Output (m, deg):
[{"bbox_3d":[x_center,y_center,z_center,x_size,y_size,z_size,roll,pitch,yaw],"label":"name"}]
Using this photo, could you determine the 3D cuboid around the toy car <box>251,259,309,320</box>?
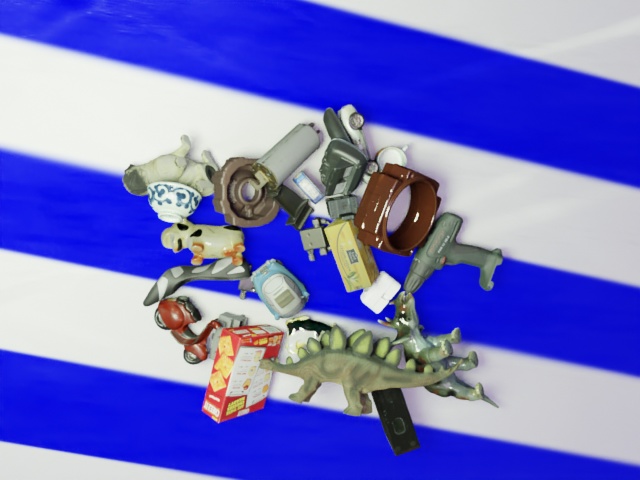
[{"bbox_3d":[-0.091,0.129,1.312,0.109,0.103,0.161,-37,114,-5],"label":"toy car"}]

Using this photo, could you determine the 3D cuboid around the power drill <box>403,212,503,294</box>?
[{"bbox_3d":[0.341,0.059,1.362,0.207,0.086,0.232,21,94,0],"label":"power drill"}]

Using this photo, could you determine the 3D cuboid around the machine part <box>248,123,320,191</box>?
[{"bbox_3d":[-0.076,-0.195,1.249,0.079,0.079,0.243,46,59,-9],"label":"machine part"}]

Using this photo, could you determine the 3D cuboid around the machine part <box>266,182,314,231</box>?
[{"bbox_3d":[-0.072,-0.085,1.293,0.084,0.039,0.138,-53,128,-13],"label":"machine part"}]

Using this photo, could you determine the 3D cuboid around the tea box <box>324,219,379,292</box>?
[{"bbox_3d":[0.080,0.030,1.315,0.068,0.098,0.169,-15,99,23],"label":"tea box"}]

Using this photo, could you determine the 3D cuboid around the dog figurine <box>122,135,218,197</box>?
[{"bbox_3d":[-0.351,-0.139,1.281,0.191,0.121,0.172,-23,125,27],"label":"dog figurine"}]

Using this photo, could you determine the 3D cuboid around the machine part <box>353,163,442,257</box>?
[{"bbox_3d":[0.188,-0.068,1.271,0.201,0.087,0.201,14,100,-47],"label":"machine part"}]

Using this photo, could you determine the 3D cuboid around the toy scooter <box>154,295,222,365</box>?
[{"bbox_3d":[-0.313,0.204,1.310,0.135,0.075,0.184,-37,88,24],"label":"toy scooter"}]

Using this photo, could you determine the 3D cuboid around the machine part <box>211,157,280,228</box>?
[{"bbox_3d":[-0.172,-0.113,1.268,0.179,0.056,0.179,-6,101,-36],"label":"machine part"}]

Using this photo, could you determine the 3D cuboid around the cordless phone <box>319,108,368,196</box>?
[{"bbox_3d":[0.033,-0.209,1.283,0.089,0.146,0.184,-12,63,-19],"label":"cordless phone"}]

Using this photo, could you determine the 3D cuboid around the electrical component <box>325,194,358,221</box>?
[{"bbox_3d":[0.055,-0.078,1.294,0.075,0.119,0.047,-11,100,0],"label":"electrical component"}]

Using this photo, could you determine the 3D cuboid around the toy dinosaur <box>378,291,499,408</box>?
[{"bbox_3d":[0.293,0.322,1.374,0.192,0.131,0.404,-17,116,36],"label":"toy dinosaur"}]

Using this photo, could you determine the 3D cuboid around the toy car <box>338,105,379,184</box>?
[{"bbox_3d":[0.092,-0.226,1.296,0.056,0.073,0.201,-19,99,-5],"label":"toy car"}]

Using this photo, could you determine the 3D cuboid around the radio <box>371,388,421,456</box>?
[{"bbox_3d":[0.180,0.421,1.372,0.073,0.131,0.229,-21,100,-2],"label":"radio"}]

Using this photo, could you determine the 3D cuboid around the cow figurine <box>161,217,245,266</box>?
[{"bbox_3d":[-0.277,-0.005,1.277,0.195,0.127,0.085,1,132,-9],"label":"cow figurine"}]

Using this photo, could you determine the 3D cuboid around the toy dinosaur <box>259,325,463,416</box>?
[{"bbox_3d":[0.086,0.307,1.259,0.472,0.105,0.198,7,82,8],"label":"toy dinosaur"}]

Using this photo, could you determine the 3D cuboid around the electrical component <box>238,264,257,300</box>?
[{"bbox_3d":[-0.172,0.109,1.354,0.063,0.021,0.094,14,98,-7],"label":"electrical component"}]

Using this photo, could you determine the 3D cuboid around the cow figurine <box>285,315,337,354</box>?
[{"bbox_3d":[-0.004,0.239,1.366,0.167,0.068,0.098,0,93,-5],"label":"cow figurine"}]

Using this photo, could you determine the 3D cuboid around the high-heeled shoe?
[{"bbox_3d":[-0.293,0.109,1.301,0.145,0.086,0.249,44,76,8],"label":"high-heeled shoe"}]

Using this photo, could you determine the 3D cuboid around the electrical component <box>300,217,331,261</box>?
[{"bbox_3d":[-0.004,-0.005,1.340,0.078,0.045,0.102,-16,98,27],"label":"electrical component"}]
